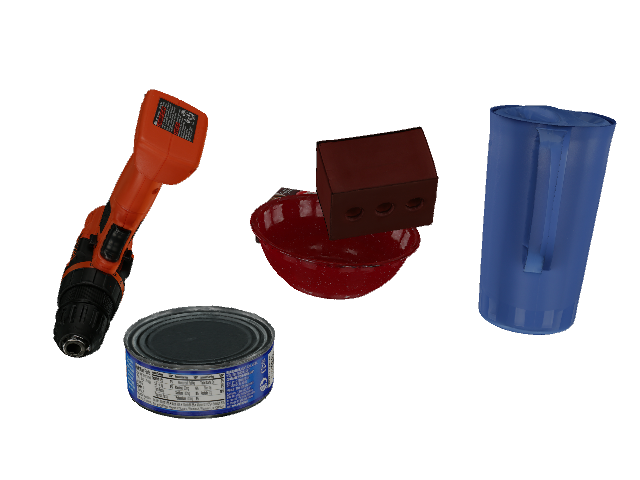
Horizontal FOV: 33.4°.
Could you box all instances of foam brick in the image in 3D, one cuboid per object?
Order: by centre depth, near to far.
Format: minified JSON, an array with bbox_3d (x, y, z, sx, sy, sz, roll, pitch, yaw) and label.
[{"bbox_3d":[0.039,-0.040,0.752,0.078,0.051,0.053,-10,-39,-8],"label":"foam brick"}]

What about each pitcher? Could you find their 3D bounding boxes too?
[{"bbox_3d":[0.237,-0.022,1.163,0.149,0.243,0.145,-7,19,-34],"label":"pitcher"}]

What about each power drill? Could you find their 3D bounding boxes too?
[{"bbox_3d":[-0.160,-0.016,0.870,0.057,0.188,0.184,25,30,-18],"label":"power drill"}]

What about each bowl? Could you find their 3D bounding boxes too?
[{"bbox_3d":[0.012,0.011,1.013,0.162,0.055,0.162,5,24,-3],"label":"bowl"}]

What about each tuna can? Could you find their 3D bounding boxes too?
[{"bbox_3d":[-0.069,0.069,0.611,0.086,0.034,0.086,0,18,0],"label":"tuna can"}]

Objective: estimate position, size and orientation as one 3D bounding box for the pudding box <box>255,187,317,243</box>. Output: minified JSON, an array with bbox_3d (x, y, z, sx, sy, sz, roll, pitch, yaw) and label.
[{"bbox_3d":[-0.018,-0.025,1.235,0.090,0.039,0.113,8,23,13],"label":"pudding box"}]
